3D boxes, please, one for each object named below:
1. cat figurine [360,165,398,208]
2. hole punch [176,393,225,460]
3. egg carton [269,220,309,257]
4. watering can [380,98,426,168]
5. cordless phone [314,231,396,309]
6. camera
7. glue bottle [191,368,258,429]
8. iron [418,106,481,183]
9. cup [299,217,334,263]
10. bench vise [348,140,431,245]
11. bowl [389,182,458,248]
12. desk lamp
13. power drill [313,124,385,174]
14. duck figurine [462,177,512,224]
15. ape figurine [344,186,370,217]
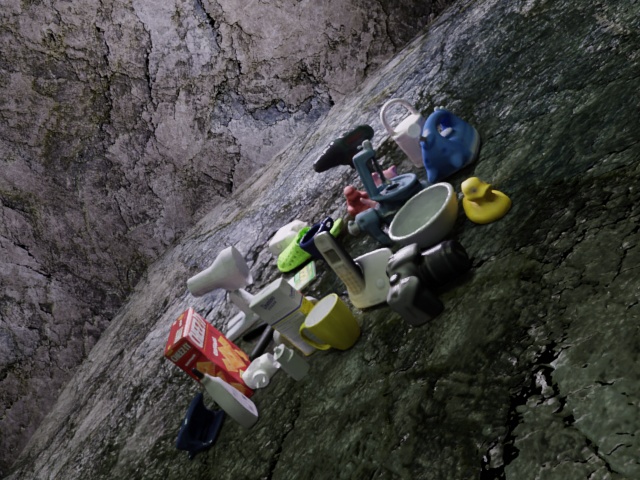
[{"bbox_3d":[0.162,-0.124,1.465,0.127,0.118,0.067,-40,19,15],"label":"cat figurine"},{"bbox_3d":[-0.285,0.419,1.293,0.101,0.091,0.108,-35,20,28],"label":"hole punch"},{"bbox_3d":[-0.098,0.000,1.842,0.150,0.069,0.107,-24,27,48],"label":"egg carton"},{"bbox_3d":[0.245,-0.297,1.538,0.101,0.194,0.172,-49,18,-11],"label":"watering can"},{"bbox_3d":[0.080,0.046,1.160,0.147,0.185,0.094,-27,25,44],"label":"cordless phone"},{"bbox_3d":[0.191,0.058,1.027,0.136,0.101,0.143,-33,21,33],"label":"camera"},{"bbox_3d":[-0.202,0.320,1.195,0.037,0.173,0.078,-45,18,-1],"label":"glue bottle"},{"bbox_3d":[0.307,-0.258,1.403,0.118,0.142,0.258,-29,23,39],"label":"iron"},{"bbox_3d":[0.014,0.006,1.541,0.118,0.095,0.091,-49,19,-13],"label":"cup"},{"bbox_3d":[0.135,-0.107,1.320,0.207,0.220,0.121,-50,19,-14],"label":"bench vise"},{"bbox_3d":[0.229,-0.038,1.198,0.167,0.075,0.167,-39,19,17],"label":"bowl"},{"bbox_3d":[-0.256,0.148,1.626,0.203,0.214,0.118,-41,18,10],"label":"desk lamp"},{"bbox_3d":[0.108,-0.213,1.633,0.075,0.209,0.230,-15,34,57],"label":"power drill"},{"bbox_3d":[0.307,-0.084,1.110,0.077,0.086,0.104,-50,19,-15],"label":"duck figurine"},{"bbox_3d":[0.102,-0.113,1.614,0.078,0.092,0.076,-41,18,11],"label":"ape figurine"}]
